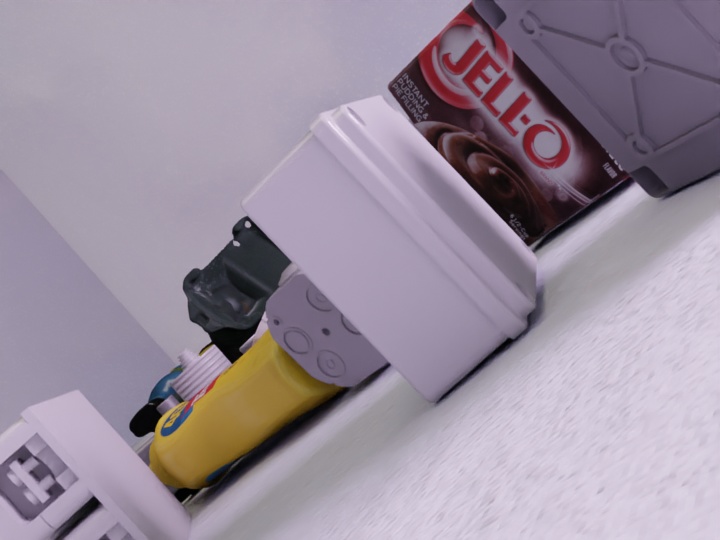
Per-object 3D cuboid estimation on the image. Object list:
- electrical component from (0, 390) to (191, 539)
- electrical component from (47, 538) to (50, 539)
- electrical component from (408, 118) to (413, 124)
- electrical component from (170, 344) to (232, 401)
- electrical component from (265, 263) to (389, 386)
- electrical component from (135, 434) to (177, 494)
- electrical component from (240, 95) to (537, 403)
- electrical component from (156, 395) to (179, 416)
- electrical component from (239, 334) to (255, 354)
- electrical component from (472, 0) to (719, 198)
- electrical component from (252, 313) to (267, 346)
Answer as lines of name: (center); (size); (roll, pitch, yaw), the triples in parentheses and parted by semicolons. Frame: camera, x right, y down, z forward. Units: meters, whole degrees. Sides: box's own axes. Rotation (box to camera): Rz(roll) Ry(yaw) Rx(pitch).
electrical component: (-0.150, 0.127, 0.575); (0.060, 0.105, 0.186); (-42, 2, -8)
electrical component: (-0.197, 0.182, 0.687); (0.043, 0.077, 0.079); (-41, 3, -4)
electrical component: (0.072, -0.090, 0.982); (0.186, 0.105, 0.060); (-39, 3, 46)
electrical component: (-0.102, 0.090, 0.782); (0.043, 0.081, 0.043); (-41, 2, 2)
electrical component: (-0.008, 0.020, 0.590); (0.080, 0.080, 0.051); (-39, 8, 42)
electrical component: (-0.148, 0.150, 0.837); (0.083, 0.047, 0.075); (-41, 2, 0)
electrical component: (0.017, -0.014, 0.442); (0.056, 0.108, 0.108); (-43, 2, 15)
electrical component: (-0.144, 0.133, 0.901); (0.048, 0.062, 0.048); (-42, 3, 3)
electrical component: (-0.058, 0.066, 0.819); (0.045, 0.055, 0.045); (-41, 2, 2)
electrical component: (0.108, -0.090, 0.372); (0.056, 0.108, 0.109); (-45, 3, -18)
electrical component: (-0.040, 0.043, 0.751); (0.080, 0.051, 0.080); (25, -90, -85)
